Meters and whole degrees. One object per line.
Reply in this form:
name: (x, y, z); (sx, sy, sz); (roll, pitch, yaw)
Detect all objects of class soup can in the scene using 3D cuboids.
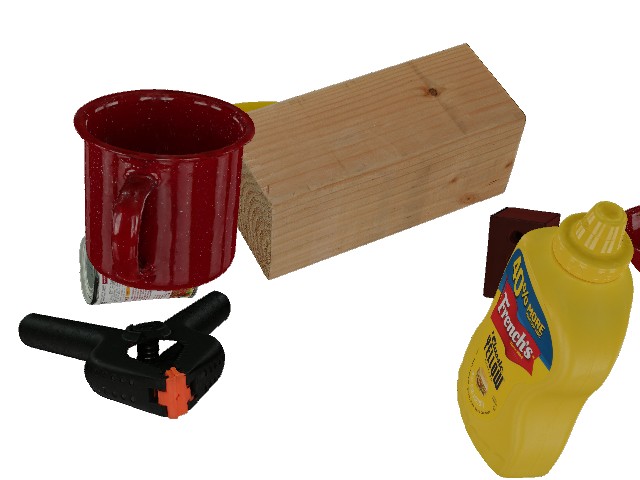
soup can: (-0.176, 0.026, 1.030); (0.102, 0.068, 0.069); (-3, 1, -24)

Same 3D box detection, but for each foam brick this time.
foam brick: (0.181, 0.013, 0.960); (0.053, 0.078, 0.051); (9, 16, 25)

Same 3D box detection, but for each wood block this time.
wood block: (0.036, -0.061, 0.795); (0.205, 0.091, 0.090); (-20, -33, -18)

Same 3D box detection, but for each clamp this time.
clamp: (-0.115, 0.075, 0.761); (0.164, 0.036, 0.210); (-9, 14, -25)

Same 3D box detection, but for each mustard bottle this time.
mustard bottle: (0.132, 0.050, 0.613); (0.058, 0.096, 0.192); (2, -42, -12)

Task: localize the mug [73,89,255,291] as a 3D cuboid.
mug: (-0.085, -0.021, 0.558); (0.093, 0.081, 0.117); (8, 28, 2)

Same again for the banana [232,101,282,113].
banana: (-0.065, -0.136, 1.247); (0.198, 0.037, 0.069); (8, 41, 17)

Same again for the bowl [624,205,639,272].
bowl: (0.397, 0.014, 1.151); (0.162, 0.055, 0.162); (0, 26, 0)
